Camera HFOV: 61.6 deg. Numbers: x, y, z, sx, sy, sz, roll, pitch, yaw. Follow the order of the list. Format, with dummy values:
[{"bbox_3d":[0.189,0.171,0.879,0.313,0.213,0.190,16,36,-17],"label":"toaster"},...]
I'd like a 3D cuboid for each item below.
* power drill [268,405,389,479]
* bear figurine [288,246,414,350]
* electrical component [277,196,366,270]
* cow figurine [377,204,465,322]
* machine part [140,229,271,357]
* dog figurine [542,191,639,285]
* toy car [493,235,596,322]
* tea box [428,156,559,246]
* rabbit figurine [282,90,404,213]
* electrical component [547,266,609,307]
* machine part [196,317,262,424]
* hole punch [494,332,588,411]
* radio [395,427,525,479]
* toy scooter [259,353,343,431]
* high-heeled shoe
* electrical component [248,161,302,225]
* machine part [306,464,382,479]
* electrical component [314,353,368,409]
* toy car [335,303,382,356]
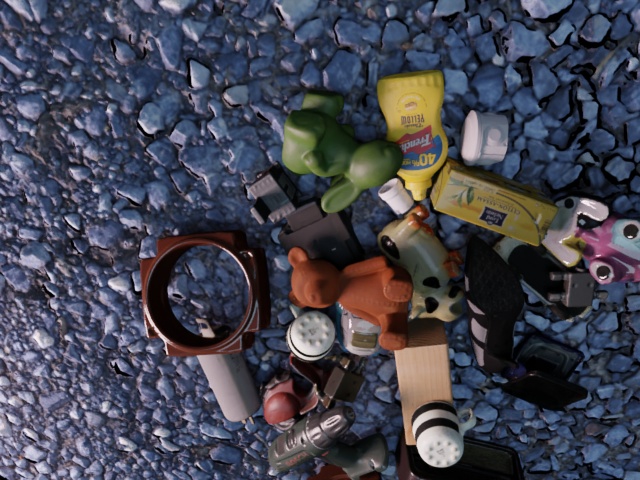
[{"bbox_3d":[0.034,0.374,0.978,0.232,0.086,0.207,-36,137,30],"label":"power drill"},{"bbox_3d":[0.039,0.079,0.817,0.196,0.132,0.120,7,110,4],"label":"bear figurine"},{"bbox_3d":[-0.002,-0.003,0.890,0.115,0.058,0.134,-26,108,13],"label":"electrical component"},{"bbox_3d":[0.167,0.053,0.877,0.127,0.085,0.195,-32,98,35],"label":"cow figurine"},{"bbox_3d":[-0.189,0.087,0.894,0.201,0.087,0.201,-5,91,7],"label":"machine part"},{"bbox_3d":[0.474,0.006,0.830,0.219,0.192,0.108,6,115,-35],"label":"dog figurine"},{"bbox_3d":[0.369,0.059,0.882,0.201,0.056,0.073,37,105,-11],"label":"toy car"},{"bbox_3d":[0.259,-0.062,0.819,0.170,0.098,0.068,19,112,-1],"label":"tea box"},{"bbox_3d":[0.033,-0.118,0.797,0.170,0.121,0.159,21,126,8],"label":"rabbit figurine"},{"bbox_3d":[0.407,0.072,0.844,0.094,0.021,0.063,-1,108,0],"label":"electrical component"},{"bbox_3d":[-0.170,0.247,0.998,0.079,0.079,0.243,-14,110,11],"label":"machine part"},{"bbox_3d":[0.392,0.233,0.945,0.142,0.092,0.115,20,144,-6],"label":"hole punch"},{"bbox_3d":[0.261,0.437,1.006,0.230,0.131,0.073,12,114,1],"label":"radio"},{"bbox_3d":[-0.044,0.267,0.996,0.184,0.075,0.135,-30,107,13],"label":"toy scooter"},{"bbox_3d":[0.274,0.109,0.898,0.086,0.145,0.248,-15,93,-6],"label":"high-heeled shoe"},{"bbox_3d":[-0.073,-0.069,0.836,0.048,0.119,0.074,-32,104,16],"label":"electrical component"},{"bbox_3d":[0.045,0.502,1.036,0.179,0.179,0.056,-10,108,9],"label":"machine part"},{"bbox_3d":[0.035,0.246,0.948,0.078,0.045,0.102,20,93,-44],"label":"electrical component"},{"bbox_3d":[0.074,0.139,0.918,0.109,0.103,0.161,8,111,3],"label":"toy car"}]
